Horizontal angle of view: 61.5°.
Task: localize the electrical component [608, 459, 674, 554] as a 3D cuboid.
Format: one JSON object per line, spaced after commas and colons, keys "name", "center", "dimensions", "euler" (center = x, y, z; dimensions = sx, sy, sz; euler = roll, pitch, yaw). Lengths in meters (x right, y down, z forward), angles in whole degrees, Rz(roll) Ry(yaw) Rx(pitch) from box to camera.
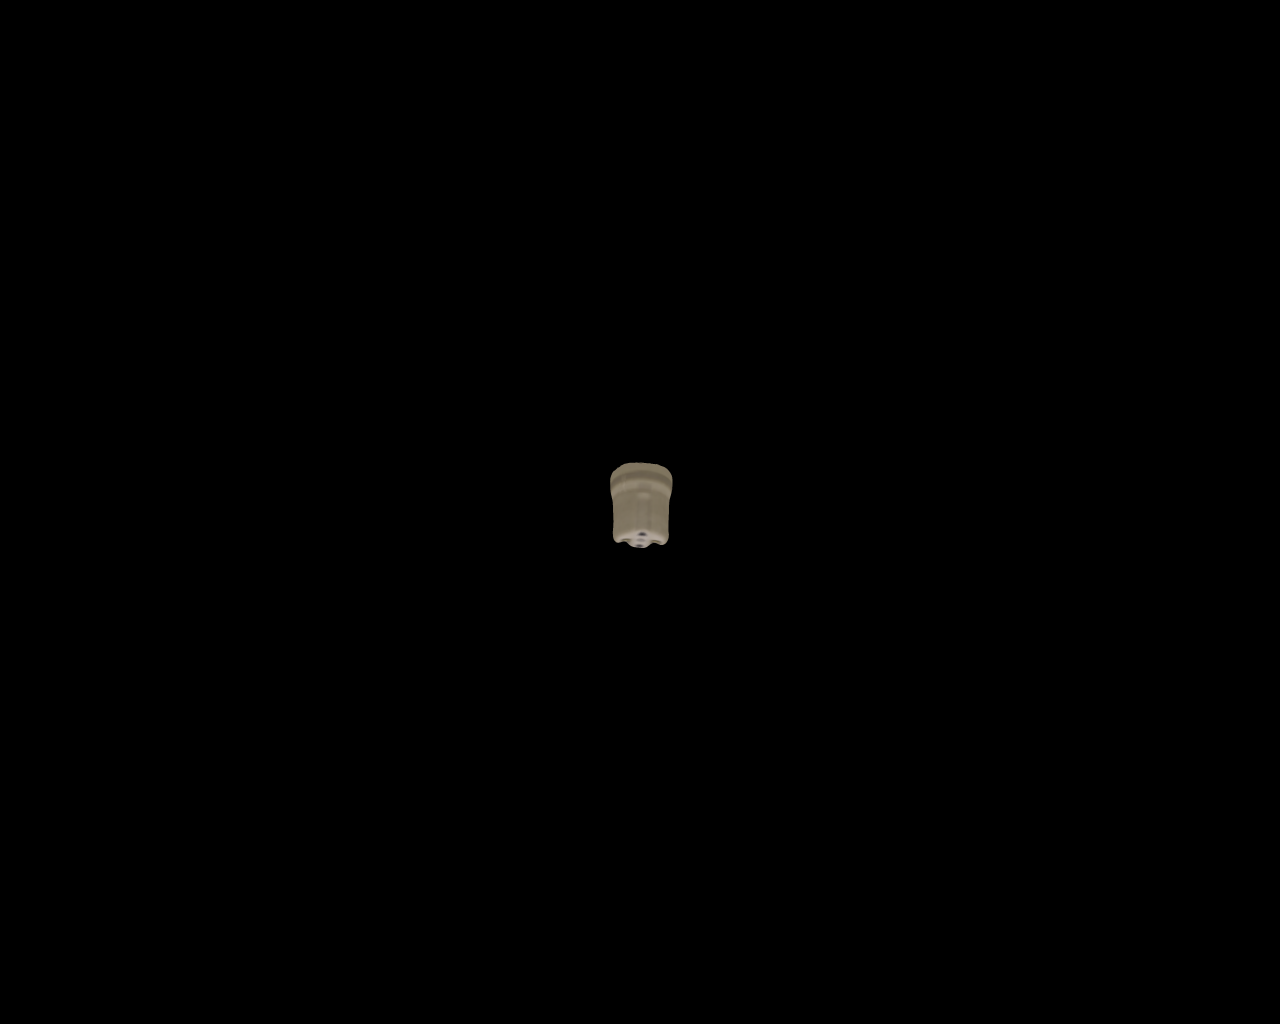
{"name": "electrical component", "center": [0.001, -0.003, 0.650], "dimensions": [0.040, 0.046, 0.040], "euler": [0, -27, 0]}
